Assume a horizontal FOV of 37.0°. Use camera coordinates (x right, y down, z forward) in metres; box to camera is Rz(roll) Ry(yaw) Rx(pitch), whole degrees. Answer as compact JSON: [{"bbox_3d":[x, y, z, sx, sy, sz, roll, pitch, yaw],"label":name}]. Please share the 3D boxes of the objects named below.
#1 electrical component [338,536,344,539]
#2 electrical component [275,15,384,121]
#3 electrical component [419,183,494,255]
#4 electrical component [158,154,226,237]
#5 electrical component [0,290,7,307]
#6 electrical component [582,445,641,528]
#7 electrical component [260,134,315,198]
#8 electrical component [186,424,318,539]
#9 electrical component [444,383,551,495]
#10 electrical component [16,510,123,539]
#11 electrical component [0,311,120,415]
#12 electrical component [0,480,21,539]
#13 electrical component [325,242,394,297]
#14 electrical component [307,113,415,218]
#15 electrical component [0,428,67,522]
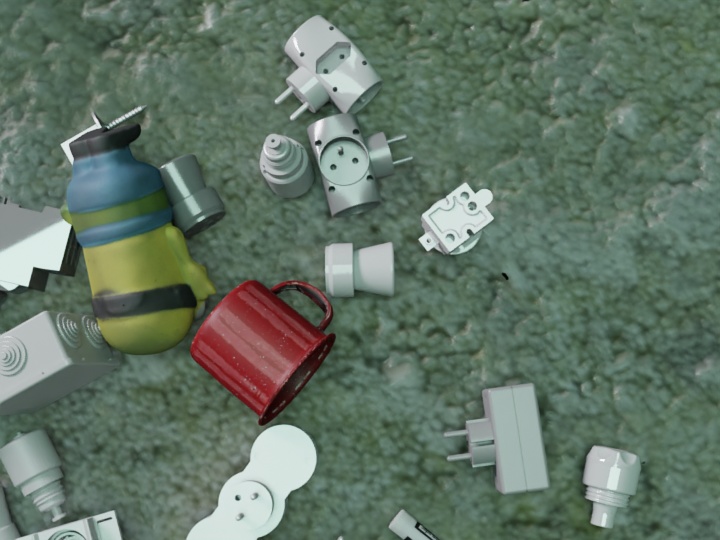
[{"bbox_3d":[-0.016,0.248,0.844,0.138,0.052,0.073,17,84,3],"label":"electrical component"},{"bbox_3d":[-0.035,-0.158,0.899,0.079,0.043,0.077,-43,85,-4],"label":"electrical component"},{"bbox_3d":[0.077,-0.038,0.878,0.066,0.055,0.048,-37,84,-4],"label":"electrical component"},{"bbox_3d":[-0.142,-0.061,0.887,0.045,0.045,0.055,-31,84,-3],"label":"electrical component"},{"bbox_3d":[-0.342,0.045,0.843,0.056,0.108,0.108,33,84,1],"label":"electrical component"},{"bbox_3d":[0.199,0.173,0.858,0.043,0.043,0.062,12,84,2],"label":"electrical component"},{"bbox_3d":[-0.062,-0.088,0.876,0.040,0.078,0.040,-3,71,8],"label":"electrical component"},{"bbox_3d":[-0.085,0.183,0.842,0.052,0.073,0.138,35,84,5],"label":"electrical component"},{"bbox_3d":[0.106,0.137,0.860,0.076,0.047,0.083,-8,83,-1],"label":"electrical component"},{"bbox_3d":[-0.211,0.256,0.839,0.079,0.063,0.121,-16,83,-2],"label":"electrical component"},{"bbox_3d":[-0.251,0.072,0.843,0.100,0.100,0.048,-28,80,9],"label":"electrical component"},{"bbox_3d":[-0.294,0.206,0.858,0.044,0.044,0.065,-27,88,-3],"label":"electrical component"},{"bbox_3d":[0.000,0.000,0.879,0.055,0.045,0.045,-1,83,0],"label":"electrical component"},{"bbox_3d":[0.005,-0.091,0.890,0.079,0.044,0.077,-16,83,-1],"label":"electrical component"},{"bbox_3d":[-0.258,0.164,0.862,0.040,0.040,0.078,-28,85,-3],"label":"electrical component"}]
